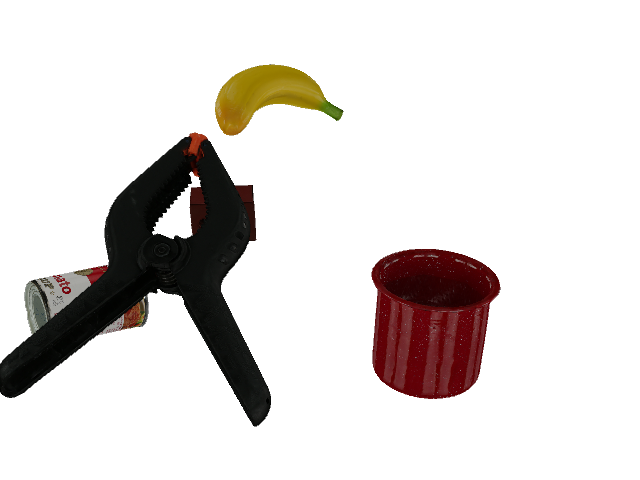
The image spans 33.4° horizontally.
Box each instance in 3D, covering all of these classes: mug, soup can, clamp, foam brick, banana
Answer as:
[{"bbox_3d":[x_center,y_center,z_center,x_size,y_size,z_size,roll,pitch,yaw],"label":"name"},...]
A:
[{"bbox_3d":[0.075,0.058,0.798,0.093,0.081,0.117,-11,30,-26],"label":"mug"},{"bbox_3d":[-0.229,0.062,1.041,0.102,0.068,0.069,-12,6,-32],"label":"soup can"},{"bbox_3d":[-0.088,0.022,0.671,0.165,0.210,0.036,12,-34,11],"label":"clamp"},{"bbox_3d":[-0.117,-0.032,1.279,0.078,0.053,0.051,-3,29,-3],"label":"foam brick"},{"bbox_3d":[-0.047,-0.133,0.980,0.070,0.037,0.197,36,27,20],"label":"banana"}]
